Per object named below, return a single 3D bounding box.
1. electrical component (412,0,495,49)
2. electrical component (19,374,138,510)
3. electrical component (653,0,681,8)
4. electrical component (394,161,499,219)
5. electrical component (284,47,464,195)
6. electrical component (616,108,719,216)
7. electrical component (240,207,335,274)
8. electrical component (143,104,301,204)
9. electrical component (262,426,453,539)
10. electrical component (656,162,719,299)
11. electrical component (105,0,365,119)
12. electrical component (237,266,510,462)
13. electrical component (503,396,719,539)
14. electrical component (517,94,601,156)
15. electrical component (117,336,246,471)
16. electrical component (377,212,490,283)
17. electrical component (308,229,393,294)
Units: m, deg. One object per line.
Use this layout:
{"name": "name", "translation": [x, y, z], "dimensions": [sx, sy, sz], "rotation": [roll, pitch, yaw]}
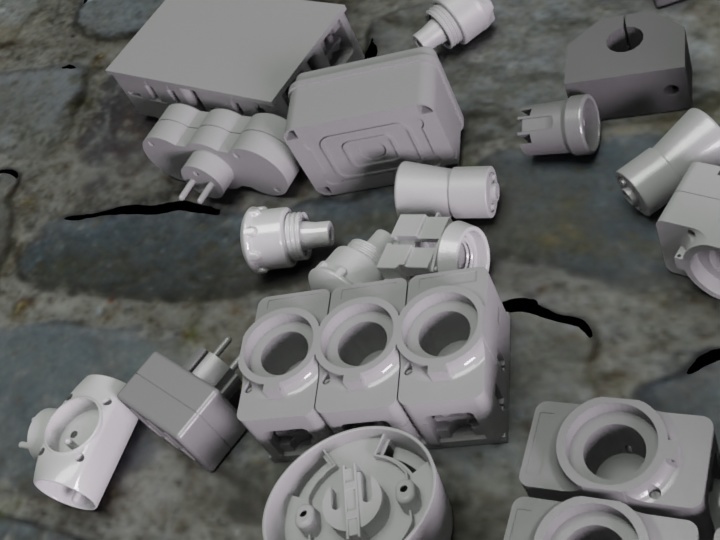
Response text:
{"name": "electrical component", "translation": [0.070, -0.192, 0.831], "dimensions": [0.062, 0.043, 0.043], "rotation": [-38, 47, -5]}
{"name": "electrical component", "translation": [-0.191, 0.111, 0.708], "dimensions": [0.079, 0.044, 0.077], "rotation": [2, 55, 28]}
{"name": "electrical component", "translation": [0.207, -0.236, 0.797], "dimensions": [0.076, 0.047, 0.083], "rotation": [-16, 48, 13]}
{"name": "electrical component", "translation": [0.060, -0.052, 0.723], "dimensions": [0.065, 0.044, 0.044], "rotation": [0, 54, 20]}
{"name": "electrical component", "translation": [0.011, -0.105, 0.764], "dimensions": [0.113, 0.078, 0.057], "rotation": [-8, 53, 20]}
{"name": "electrical component", "translation": [0.193, -0.064, 0.668], "dimensions": [0.065, 0.044, 0.044], "rotation": [-36, 46, 2]}
{"name": "electrical component", "translation": [-0.050, -0.023, 0.750], "dimensions": [0.062, 0.048, 0.048], "rotation": [-5, 51, 14]}
{"name": "electrical component", "translation": [-0.111, -0.080, 0.820], "dimensions": [0.138, 0.052, 0.073], "rotation": [11, 59, 32]}
{"name": "electrical component", "translation": [0.000, 0.132, 0.584], "dimensions": [0.099, 0.064, 0.099], "rotation": [-13, 49, 16]}
{"name": "electrical component", "translation": [0.220, -0.017, 0.609], "dimensions": [0.089, 0.050, 0.055], "rotation": [18, 62, 36]}
{"name": "electrical component", "translation": [-0.101, -0.167, 0.880], "dimensions": [0.186, 0.060, 0.105], "rotation": [16, 62, 35]}
{"name": "electrical component", "translation": [0.009, 0.056, 0.644], "dimensions": [0.150, 0.061, 0.089], "rotation": [-8, 50, 20]}
{"name": "electrical component", "translation": [0.168, 0.126, 0.510], "dimensions": [0.186, 0.060, 0.105], "rotation": [2, 55, 27]}
{"name": "electrical component", "translation": [0.134, -0.096, 0.724], "dimensions": [0.046, 0.040, 0.040], "rotation": [-2, 52, 31]}
{"name": "electrical component", "translation": [-0.101, 0.076, 0.691], "dimensions": [0.066, 0.047, 0.076], "rotation": [25, 68, 38]}
{"name": "electrical component", "translation": [0.049, -0.008, 0.688], "dimensions": [0.055, 0.048, 0.066], "rotation": [2, 54, 36]}
{"name": "electrical component", "translation": [0.000, 0.000, 0.707], "dimensions": [0.048, 0.048, 0.062], "rotation": [20, 58, 36]}
